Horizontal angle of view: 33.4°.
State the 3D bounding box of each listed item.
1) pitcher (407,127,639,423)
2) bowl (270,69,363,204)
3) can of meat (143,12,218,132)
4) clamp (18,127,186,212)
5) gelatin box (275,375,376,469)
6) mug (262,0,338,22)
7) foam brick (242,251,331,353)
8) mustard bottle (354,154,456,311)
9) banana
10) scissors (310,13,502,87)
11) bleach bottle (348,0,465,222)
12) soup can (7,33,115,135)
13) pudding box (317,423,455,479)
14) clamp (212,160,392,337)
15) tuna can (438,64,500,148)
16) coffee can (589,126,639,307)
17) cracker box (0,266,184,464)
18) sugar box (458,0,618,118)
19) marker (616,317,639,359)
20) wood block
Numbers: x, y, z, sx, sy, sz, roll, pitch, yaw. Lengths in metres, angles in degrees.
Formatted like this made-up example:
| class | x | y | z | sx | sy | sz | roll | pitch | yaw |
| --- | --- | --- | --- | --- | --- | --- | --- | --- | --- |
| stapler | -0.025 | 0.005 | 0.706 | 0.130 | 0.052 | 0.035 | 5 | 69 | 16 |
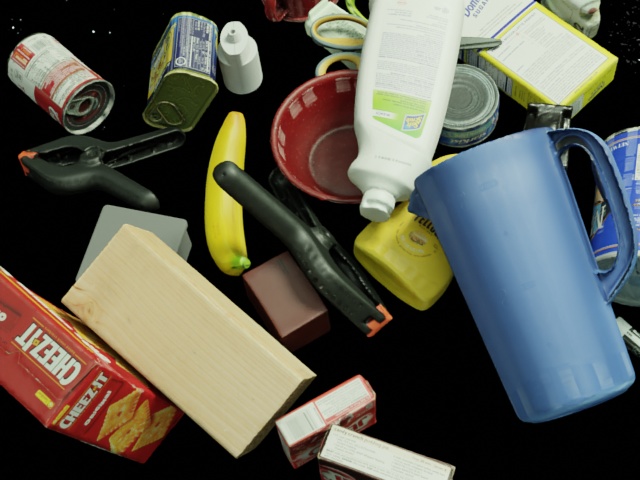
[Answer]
| class | x | y | z | sx | sy | sz | roll | pitch | yaw |
| --- | --- | --- | --- | --- | --- | --- | --- | --- | --- |
| pitcher | 0.193 | 0.027 | 0.937 | 0.144 | 0.149 | 0.243 | -18 | 82 | -21 |
| bowl | 0.032 | -0.094 | 1.088 | 0.162 | 0.055 | 0.162 | -2 | 62 | 3 |
| can of meat | -0.145 | -0.176 | 1.121 | 0.057 | 0.102 | 0.084 | 13 | 57 | -22 |
| clamp | -0.225 | -0.083 | 1.112 | 0.171 | 0.039 | 0.120 | 11 | 41 | 15 |
| gelatin box | 0.007 | 0.162 | 0.947 | 0.089 | 0.073 | 0.030 | -27 | 65 | -10 |
| mug | -0.030 | -0.295 | 1.183 | 0.093 | 0.081 | 0.117 | 25 | 67 | 16 |
| foam brick | -0.031 | 0.061 | 1.016 | 0.053 | 0.051 | 0.078 | -29 | 64 | -11 |
| mustard bottle | 0.128 | -0.028 | 1.044 | 0.096 | 0.058 | 0.191 | 39 | 71 | 17 |
| banana | -0.089 | -0.036 | 1.066 | 0.037 | 0.070 | 0.198 | 19 | 47 | -33 |
| scissors | 0.081 | -0.189 | 1.122 | 0.202 | 0.016 | 0.096 | 15 | 77 | 13 |
| bleach bottle | 0.072 | -0.134 | 1.040 | 0.102 | 0.068 | 0.250 | 11 | 65 | 10 |
| soup can | -0.279 | -0.169 | 1.147 | 0.102 | 0.068 | 0.068 | 39 | 72 | 22 |
| pudding box | 0.056 | 0.204 | 0.912 | 0.113 | 0.090 | 0.039 | 16 | 64 | 12 |
| clamp | -0.007 | 0.001 | 1.023 | 0.036 | 0.164 | 0.210 | -42 | 87 | 15 |
| tuna can | 0.144 | -0.141 | 1.116 | 0.086 | 0.034 | 0.086 | -2 | 62 | 4 |
| coffee can | 0.307 | -0.021 | 1.001 | 0.103 | 0.103 | 0.140 | 9 | 64 | 9 |
| cracker box | -0.223 | 0.104 | 0.915 | 0.164 | 0.213 | 0.072 | 36 | 80 | 20 |
| sugar box | 0.216 | -0.203 | 1.136 | 0.093 | 0.048 | 0.176 | -41 | 64 | -14 |
| marker | 0.315 | 0.117 | 0.976 | 0.020 | 0.020 | 0.121 | -40 | 66 | -15 |
| wood block | -0.114 | 0.089 | 0.949 | 0.206 | 0.090 | 0.091 | 40 | 91 | 9 |
